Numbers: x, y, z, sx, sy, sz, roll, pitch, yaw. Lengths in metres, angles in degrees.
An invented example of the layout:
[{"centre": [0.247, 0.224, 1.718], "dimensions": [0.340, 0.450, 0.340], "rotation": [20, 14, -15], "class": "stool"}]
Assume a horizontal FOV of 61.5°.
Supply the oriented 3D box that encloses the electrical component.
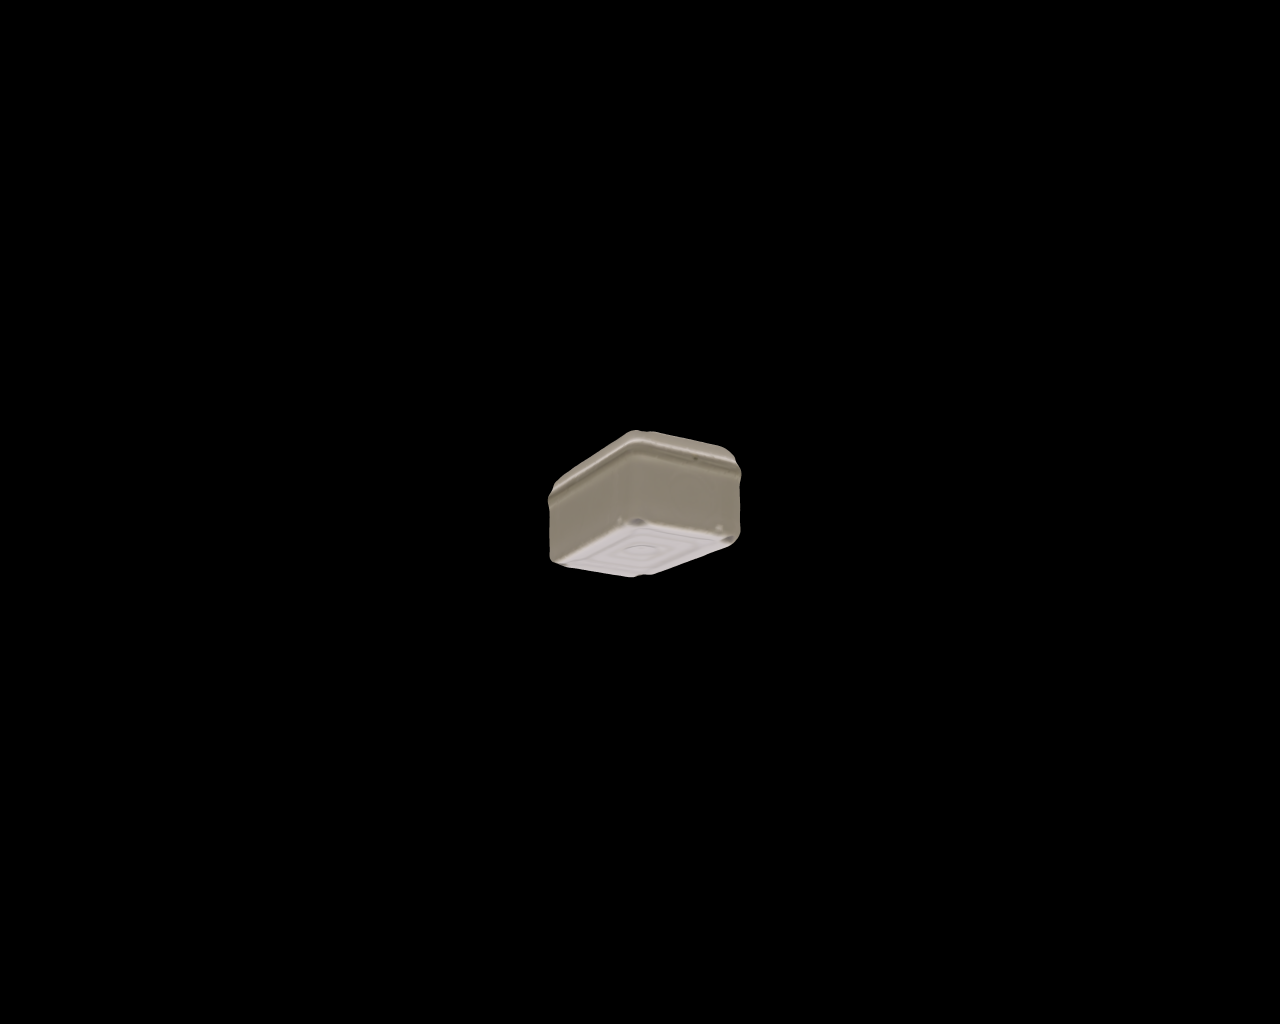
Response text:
[{"centre": [0.001, -0.003, 0.650], "dimensions": [0.078, 0.057, 0.113], "rotation": [11, -21, -30], "class": "electrical component"}]
